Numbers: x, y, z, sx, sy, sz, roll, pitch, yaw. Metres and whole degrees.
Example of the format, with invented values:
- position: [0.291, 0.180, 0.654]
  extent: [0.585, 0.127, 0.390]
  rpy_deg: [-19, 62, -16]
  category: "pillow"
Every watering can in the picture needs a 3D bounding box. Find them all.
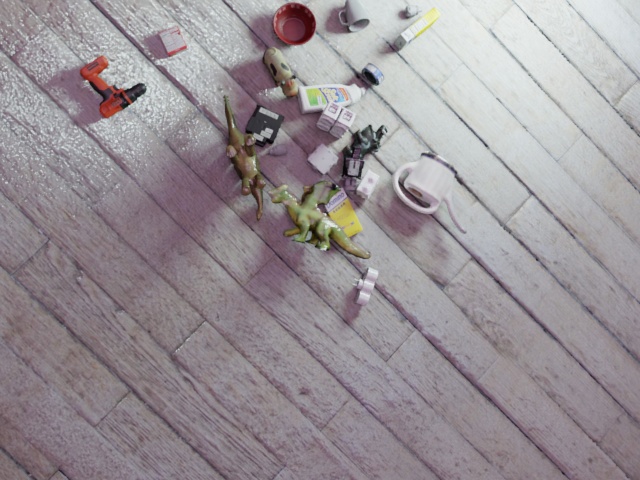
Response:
- position: [0.437, -0.188, 1.915]
  extent: [0.347, 0.225, 0.103]
  rpy_deg: [31, -7, -4]
  category: "watering can"

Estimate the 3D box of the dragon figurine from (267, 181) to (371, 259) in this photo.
- position: [0.006, -0.092, 1.829]
  extent: [0.410, 0.243, 0.122]
  rpy_deg: [15, -2, -1]
  category: "dragon figurine"
